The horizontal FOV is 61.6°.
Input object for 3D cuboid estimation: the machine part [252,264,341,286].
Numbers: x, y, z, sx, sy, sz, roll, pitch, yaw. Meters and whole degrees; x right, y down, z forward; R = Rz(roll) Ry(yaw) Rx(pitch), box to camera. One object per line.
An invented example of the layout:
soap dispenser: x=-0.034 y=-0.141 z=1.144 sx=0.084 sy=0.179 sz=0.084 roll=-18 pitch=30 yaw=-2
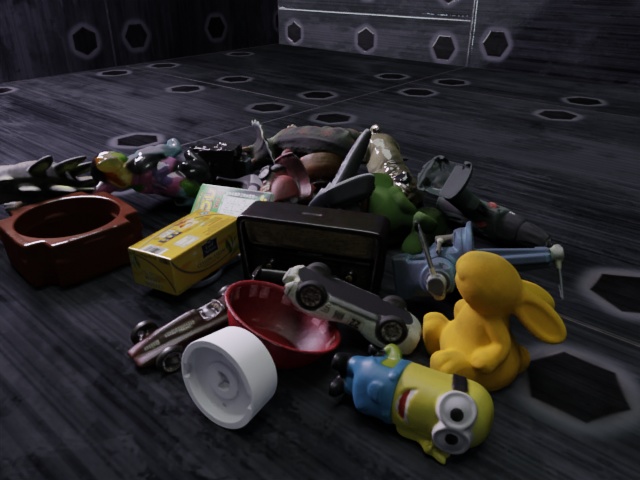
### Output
machine part: x=-0.036 y=0.067 z=0.806 sx=0.139 sy=0.084 sz=0.039 roll=9 pitch=51 yaw=12

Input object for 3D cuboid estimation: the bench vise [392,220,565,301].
bench vise: x=0.233 y=0.033 z=0.792 sx=0.241 sy=0.128 sz=0.223 roll=-5 pitch=-3 yaw=17

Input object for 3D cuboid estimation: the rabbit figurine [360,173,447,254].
rabbit figurine: x=0.160 y=-0.041 z=0.980 sx=0.170 sy=0.121 sz=0.159 roll=11 pitch=19 yaw=-11

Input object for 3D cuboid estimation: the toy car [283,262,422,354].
toy car: x=0.043 y=0.090 z=0.729 sx=0.202 sy=0.056 sz=0.073 roll=23 pitch=23 yaw=-1

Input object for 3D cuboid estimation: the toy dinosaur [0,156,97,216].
toy dinosaur: x=-0.557 y=-0.113 z=1.091 sx=0.199 sy=0.105 sz=0.471 roll=-8 pitch=11 yaw=8

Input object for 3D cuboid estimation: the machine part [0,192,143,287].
machine part: x=-0.432 y=-0.006 z=0.942 sx=0.202 sy=0.087 sz=0.201 roll=26 pitch=37 yaw=38

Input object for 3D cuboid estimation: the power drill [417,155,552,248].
power drill: x=0.285 y=-0.065 z=0.969 sx=0.207 sy=0.086 sz=0.232 roll=26 pitch=2 yaw=-40

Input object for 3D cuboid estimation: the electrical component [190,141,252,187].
electrical component: x=-0.219 y=-0.160 z=1.209 sx=0.134 sy=0.114 sz=0.058 roll=5 pitch=30 yaw=13

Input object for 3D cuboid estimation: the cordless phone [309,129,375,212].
cordless phone: x=0.060 y=-0.120 z=0.938 sx=0.089 sy=0.184 sz=0.146 roll=27 pitch=-10 yaw=-7

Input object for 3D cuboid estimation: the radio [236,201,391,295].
radio: x=-0.011 y=0.018 z=0.842 sx=0.230 sy=0.131 sz=0.073 roll=8 pitch=29 yaw=15

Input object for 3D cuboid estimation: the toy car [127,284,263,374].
toy car: x=-0.165 y=0.115 z=0.745 sx=0.202 sy=0.053 sz=0.089 roll=-21 pitch=37 yaw=-37

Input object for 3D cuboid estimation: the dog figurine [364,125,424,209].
dog figurine: x=0.149 y=-0.151 z=1.112 sx=0.121 sy=0.172 sz=0.191 roll=-21 pitch=15 yaw=-16

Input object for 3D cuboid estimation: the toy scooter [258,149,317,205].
toy scooter: x=-0.068 y=-0.115 z=1.071 sx=0.075 sy=0.135 sz=0.184 roll=-18 pitch=1 yaw=30

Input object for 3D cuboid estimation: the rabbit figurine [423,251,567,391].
rabbit figurine: x=0.207 y=0.096 z=0.650 sx=0.163 sy=0.173 sz=0.122 roll=1 pitch=23 yaw=12

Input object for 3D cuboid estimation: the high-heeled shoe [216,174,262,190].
high-heeled shoe: x=-0.127 y=-0.058 z=1.088 sx=0.145 sy=0.086 sz=0.249 roll=15 pitch=31 yaw=-38

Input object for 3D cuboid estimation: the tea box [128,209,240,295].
tea box: x=-0.214 y=0.015 z=0.881 sx=0.098 sy=0.068 sz=0.169 roll=13 pitch=30 yaw=29

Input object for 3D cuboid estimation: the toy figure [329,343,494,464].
toy figure: x=0.102 y=0.171 z=0.603 sx=0.180 sy=0.082 sz=0.089 roll=14 pitch=32 yaw=30

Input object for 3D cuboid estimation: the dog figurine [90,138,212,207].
dog figurine: x=-0.355 y=-0.127 z=1.103 sx=0.192 sy=0.108 sz=0.219 roll=36 pitch=33 yaw=19

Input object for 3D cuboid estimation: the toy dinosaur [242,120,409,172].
toy dinosaur: x=-0.008 y=-0.214 z=1.252 sx=0.405 sy=0.131 sz=0.192 roll=2 pitch=9 yaw=18
